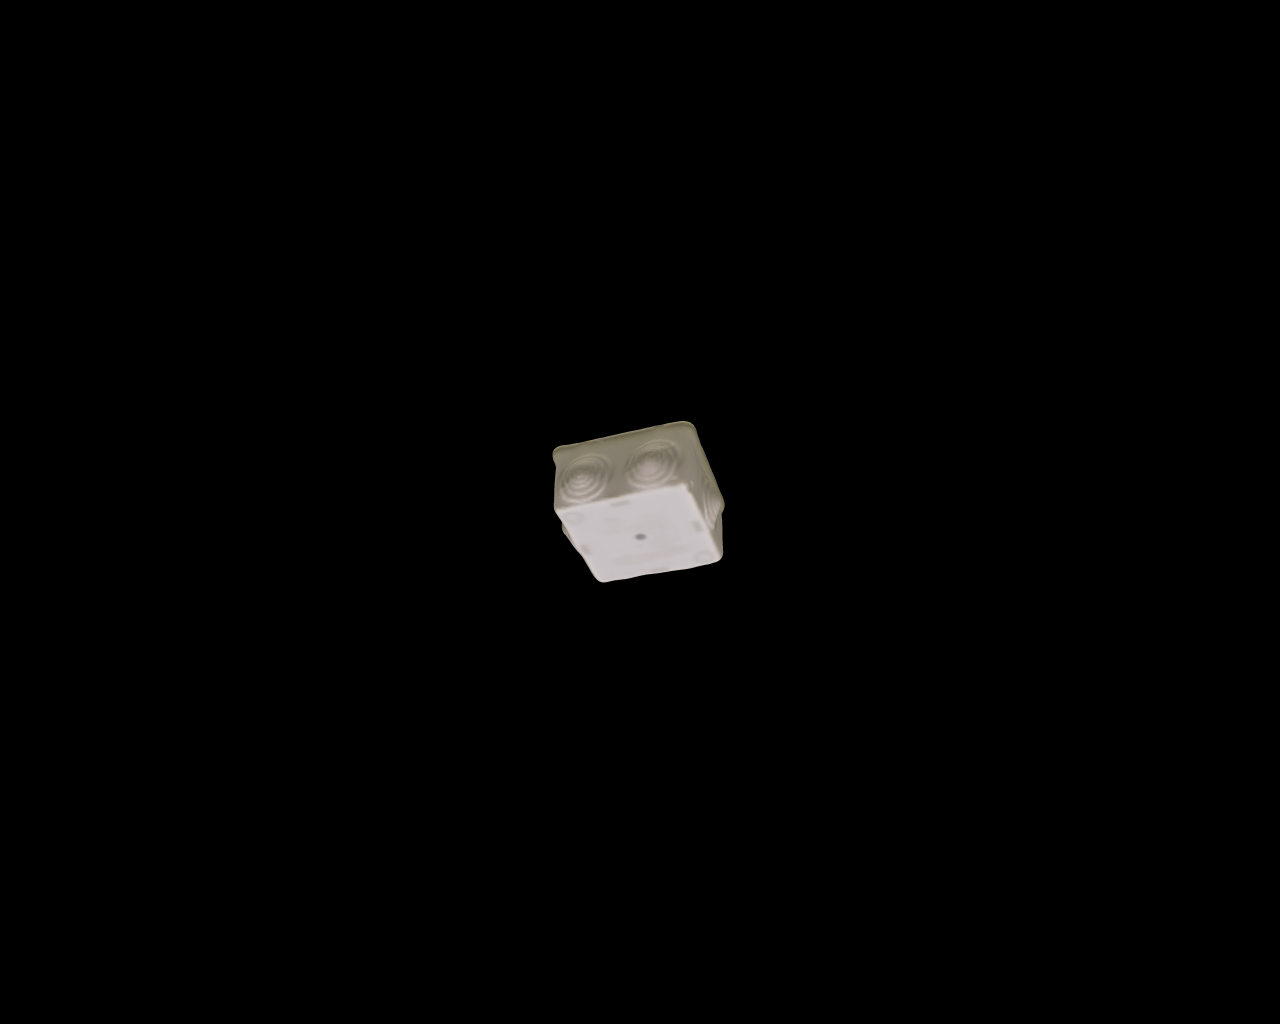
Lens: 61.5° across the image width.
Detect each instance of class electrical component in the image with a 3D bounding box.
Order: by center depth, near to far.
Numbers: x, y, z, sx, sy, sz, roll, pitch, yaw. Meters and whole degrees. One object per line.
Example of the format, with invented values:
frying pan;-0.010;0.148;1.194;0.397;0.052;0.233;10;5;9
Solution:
electrical component;0.001;-0.003;0.650;0.100;0.048;0.099;-11;-39;13
